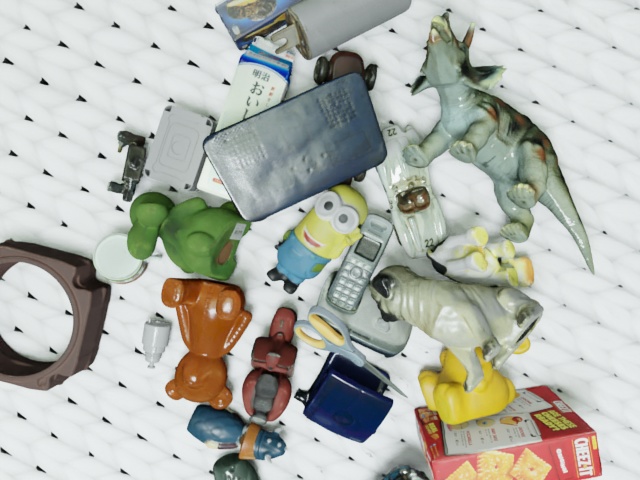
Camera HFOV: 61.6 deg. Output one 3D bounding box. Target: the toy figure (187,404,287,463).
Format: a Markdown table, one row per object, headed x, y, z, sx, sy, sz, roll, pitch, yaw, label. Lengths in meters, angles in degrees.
| x | y | z | sx | sy | sz | roll | pitch | yaw | label |
| --- | --- | --- | --- | --- | --- | --- | --- | --- | --- |
| -0.126 | 0.299 | 0.828 | 0.155 | 0.057 | 0.064 | 21 | 72 | 3 | toy figure |

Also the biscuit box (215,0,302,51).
| x | y | z | sx | sy | sz | roll | pitch | yaw | label |
| --- | --- | --- | --- | --- | --- | --- | --- | --- | --- |
| -0.049 | -0.357 | 0.784 | 0.203 | 0.063 | 0.059 | -30 | 94 | 3 | biscuit box |

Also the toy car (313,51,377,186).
| x | y | z | sx | sy | sz | roll | pitch | yaw | label |
| --- | --- | --- | --- | --- | --- | --- | --- | --- | --- |
| 0.031 | -0.174 | 0.797 | 0.089 | 0.053 | 0.202 | 2 | 99 | -14 | toy car |

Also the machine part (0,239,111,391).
| x | y | z | sx | sy | sz | roll | pitch | yaw | label |
| --- | --- | --- | --- | --- | --- | --- | --- | --- | --- |
| -0.437 | 0.112 | 0.812 | 0.201 | 0.087 | 0.201 | 15 | 93 | -1 | machine part |

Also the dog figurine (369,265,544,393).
| x | y | z | sx | sy | sz | roll | pitch | yaw | label |
| --- | --- | --- | --- | --- | --- | --- | --- | --- | --- |
| 0.182 | 0.081 | 0.726 | 0.191 | 0.172 | 0.121 | 43 | 133 | 30 | dog figurine |

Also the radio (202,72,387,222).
| x | y | z | sx | sy | sz | roll | pitch | yaw | label |
| --- | --- | --- | --- | --- | --- | --- | --- | --- | --- |
| -0.031 | -0.124 | 0.731 | 0.230 | 0.073 | 0.131 | -26 | 103 | -5 | radio |

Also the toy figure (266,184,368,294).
| x | y | z | sx | sy | sz | roll | pitch | yaw | label |
| --- | --- | --- | --- | --- | --- | --- | --- | --- | --- |
| -0.005 | -0.005 | 0.791 | 0.082 | 0.089 | 0.180 | 32 | 114 | -15 | toy figure |

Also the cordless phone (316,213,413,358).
| x | y | z | sx | sy | sz | roll | pitch | yaw | label |
| --- | --- | --- | --- | --- | --- | --- | --- | --- | --- |
| 0.087 | 0.065 | 0.799 | 0.147 | 0.089 | 0.184 | 26 | 89 | 0 | cordless phone |

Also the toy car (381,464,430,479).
| x | y | z | sx | sy | sz | roll | pitch | yaw | label |
| --- | --- | --- | --- | --- | --- | --- | --- | --- | --- |
| 0.117 | 0.396 | 0.806 | 0.109 | 0.103 | 0.161 | 27 | 105 | 1 | toy car |

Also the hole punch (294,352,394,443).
| x | y | z | sx | sy | sz | roll | pitch | yaw | label |
| --- | --- | --- | --- | --- | --- | --- | --- | --- | --- |
| 0.042 | 0.243 | 0.809 | 0.142 | 0.092 | 0.115 | 26 | 98 | -4 | hole punch |

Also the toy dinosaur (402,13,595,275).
| x | y | z | sx | sy | sz | roll | pitch | yaw | label |
| --- | --- | --- | --- | --- | --- | --- | --- | --- | --- |
| 0.260 | -0.133 | 0.763 | 0.404 | 0.131 | 0.192 | 39 | 65 | -15 | toy dinosaur |

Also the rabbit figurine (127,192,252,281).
| x | y | z | sx | sy | sz | roll | pitch | yaw | label |
| --- | --- | --- | --- | --- | --- | --- | --- | --- | --- |
| -0.212 | -0.012 | 0.779 | 0.170 | 0.159 | 0.121 | 23 | 104 | 15 | rabbit figurine |

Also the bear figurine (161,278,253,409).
| x | y | z | sx | sy | sz | roll | pitch | yaw | label |
| --- | --- | --- | --- | --- | --- | --- | --- | --- | --- |
| -0.176 | 0.156 | 0.789 | 0.120 | 0.132 | 0.195 | 14 | 88 | 7 | bear figurine |

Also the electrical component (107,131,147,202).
| x | y | z | sx | sy | sz | roll | pitch | yaw | label |
| --- | --- | --- | --- | --- | --- | --- | --- | --- | --- |
| -0.289 | -0.111 | 0.804 | 0.045 | 0.078 | 0.102 | 12 | 94 | -19 | electrical component |

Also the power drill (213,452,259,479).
| x | y | z | sx | sy | sz | roll | pitch | yaw | label |
| --- | --- | --- | --- | --- | --- | --- | --- | --- | --- |
| -0.167 | 0.459 | 0.830 | 0.207 | 0.086 | 0.232 | -11 | 92 | 6 | power drill |

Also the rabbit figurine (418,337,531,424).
| x | y | z | sx | sy | sz | roll | pitch | yaw | label |
| --- | --- | --- | --- | --- | --- | --- | --- | --- | --- |
| 0.219 | 0.163 | 0.784 | 0.162 | 0.122 | 0.173 | -14 | 84 | 3 | rabbit figurine |

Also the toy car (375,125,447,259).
| x | y | z | sx | sy | sz | roll | pitch | yaw | label |
| --- | --- | --- | --- | --- | --- | --- | --- | --- | --- |
| 0.133 | -0.072 | 0.800 | 0.074 | 0.056 | 0.201 | -17 | 94 | 2 | toy car |

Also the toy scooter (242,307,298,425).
| x | y | z | sx | sy | sz | roll | pitch | yaw | label |
| --- | --- | --- | --- | --- | --- | --- | --- | --- | --- |
| -0.072 | 0.193 | 0.783 | 0.075 | 0.135 | 0.183 | 13 | 95 | -1 | toy scooter |

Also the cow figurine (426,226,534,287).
| x | y | z | sx | sy | sz | roll | pitch | yaw | label |
| --- | --- | --- | --- | --- | --- | --- | --- | --- | --- |
| 0.236 | 0.039 | 0.780 | 0.167 | 0.098 | 0.068 | 21 | 64 | -35 | cow figurine |

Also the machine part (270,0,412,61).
| x | y | z | sx | sy | sz | roll | pitch | yaw | label |
| --- | --- | --- | --- | --- | --- | --- | --- | --- | --- |
| 0.040 | -0.326 | 0.764 | 0.243 | 0.079 | 0.079 | -30 | 93 | -8 | machine part |
